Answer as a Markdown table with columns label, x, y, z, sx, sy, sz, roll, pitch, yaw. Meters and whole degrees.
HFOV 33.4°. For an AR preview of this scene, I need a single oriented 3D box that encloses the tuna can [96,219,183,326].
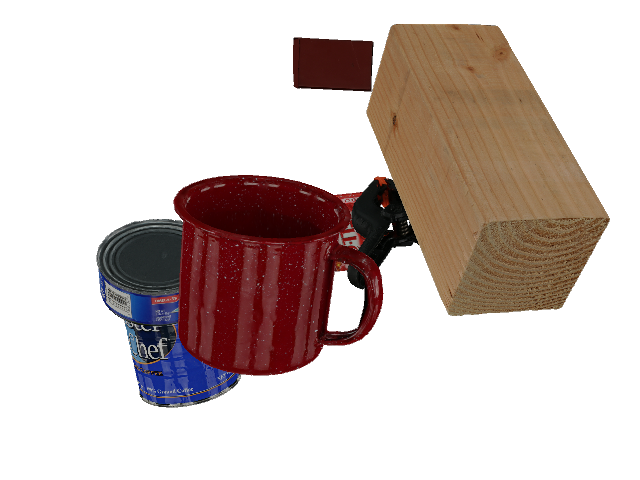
| label | x | y | z | sx | sy | sz | roll | pitch | yaw |
| --- | --- | --- | --- | --- | --- | --- | --- | --- | --- |
| tuna can | -0.117 | 0.023 | 0.768 | 0.086 | 0.034 | 0.086 | 2 | 37 | -2 |

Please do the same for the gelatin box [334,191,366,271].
| label | x | y | z | sx | sy | sz | roll | pitch | yaw |
| --- | --- | --- | --- | --- | --- | --- | --- | --- | --- |
| gelatin box | 0.023 | -0.009 | 1.212 | 0.073 | 0.089 | 0.030 | -5 | 29 | 7 |

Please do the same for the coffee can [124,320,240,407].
| label | x | y | z | sx | sy | sz | roll | pitch | yaw |
| --- | --- | --- | --- | --- | --- | --- | --- | --- | --- |
| coffee can | -0.139 | 0.075 | 1.032 | 0.103 | 0.140 | 0.103 | -8 | 18 | 2 |

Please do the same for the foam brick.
| label | x | y | z | sx | sy | sz | roll | pitch | yaw |
| --- | --- | --- | --- | --- | --- | --- | --- | --- | --- |
| foam brick | 0.012 | -0.180 | 1.092 | 0.078 | 0.051 | 0.053 | 2 | 11 | -6 |

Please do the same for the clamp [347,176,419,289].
| label | x | y | z | sx | sy | sz | roll | pitch | yaw |
| --- | --- | --- | --- | --- | --- | --- | --- | --- | --- |
| clamp | 0.082 | -0.012 | 0.968 | 0.120 | 0.039 | 0.171 | 0 | 32 | 0 |

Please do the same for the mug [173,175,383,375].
| label | x | y | z | sx | sy | sz | roll | pitch | yaw |
| --- | --- | --- | --- | --- | --- | --- | --- | --- | --- |
| mug | -0.023 | 0.021 | 0.568 | 0.117 | 0.081 | 0.093 | 13 | 24 | 16 |

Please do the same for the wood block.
| label | x | y | z | sx | sy | sz | roll | pitch | yaw |
| --- | --- | --- | --- | --- | --- | --- | --- | --- | --- |
| wood block | 0.108 | -0.056 | 0.752 | 0.090 | 0.206 | 0.091 | -2 | -43 | -17 |
